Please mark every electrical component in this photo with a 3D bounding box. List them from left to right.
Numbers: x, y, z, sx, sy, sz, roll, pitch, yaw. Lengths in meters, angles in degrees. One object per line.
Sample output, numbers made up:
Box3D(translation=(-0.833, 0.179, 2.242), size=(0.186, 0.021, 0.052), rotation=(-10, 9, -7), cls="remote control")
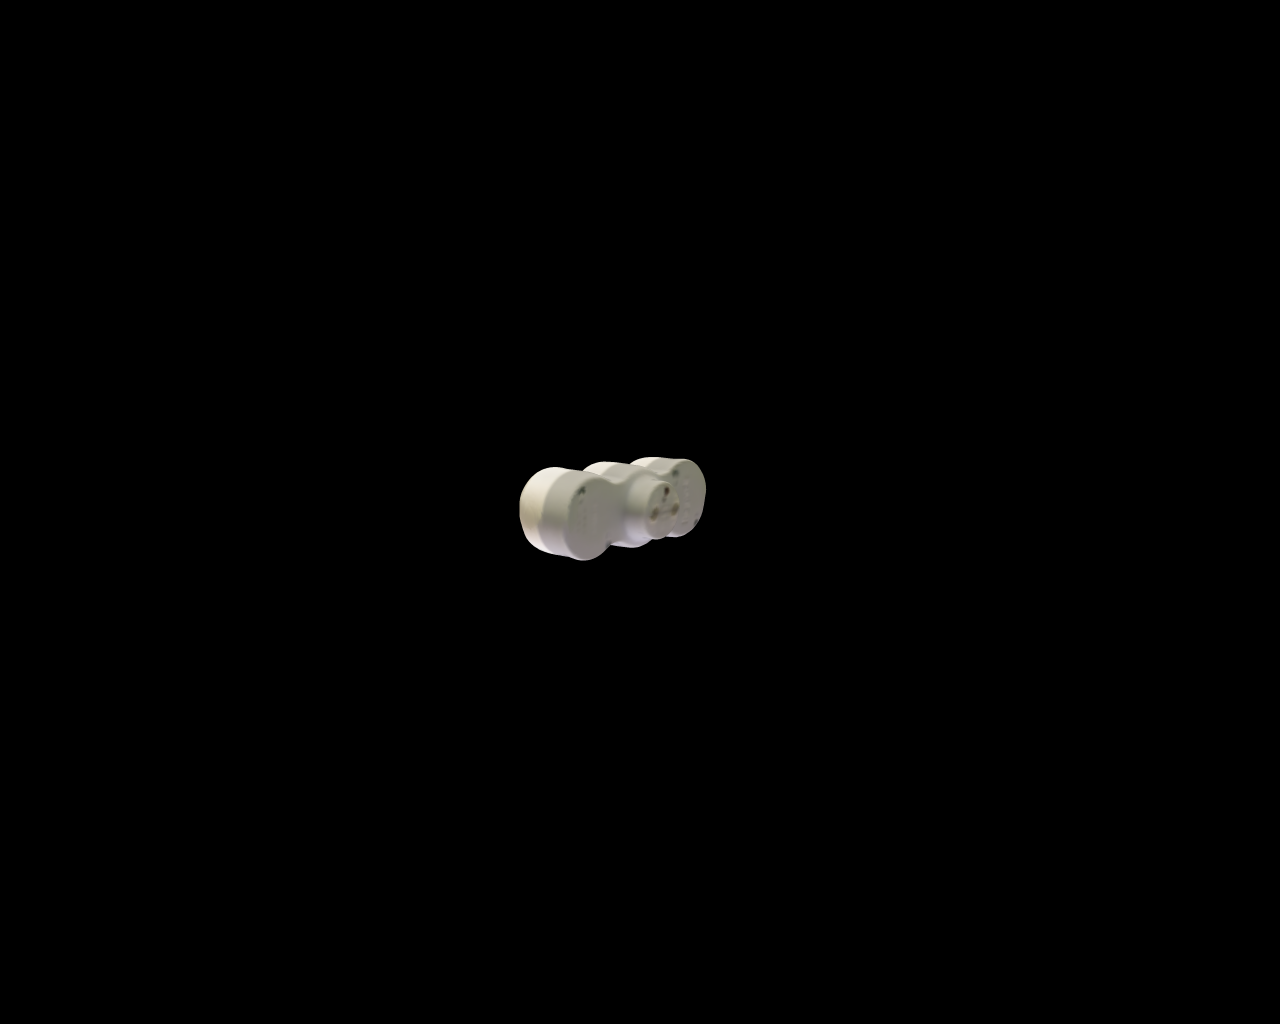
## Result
Box3D(translation=(0.001, -0.003, 0.650), size=(0.074, 0.052, 0.138), rotation=(7, 12, 39), cls="electrical component")
